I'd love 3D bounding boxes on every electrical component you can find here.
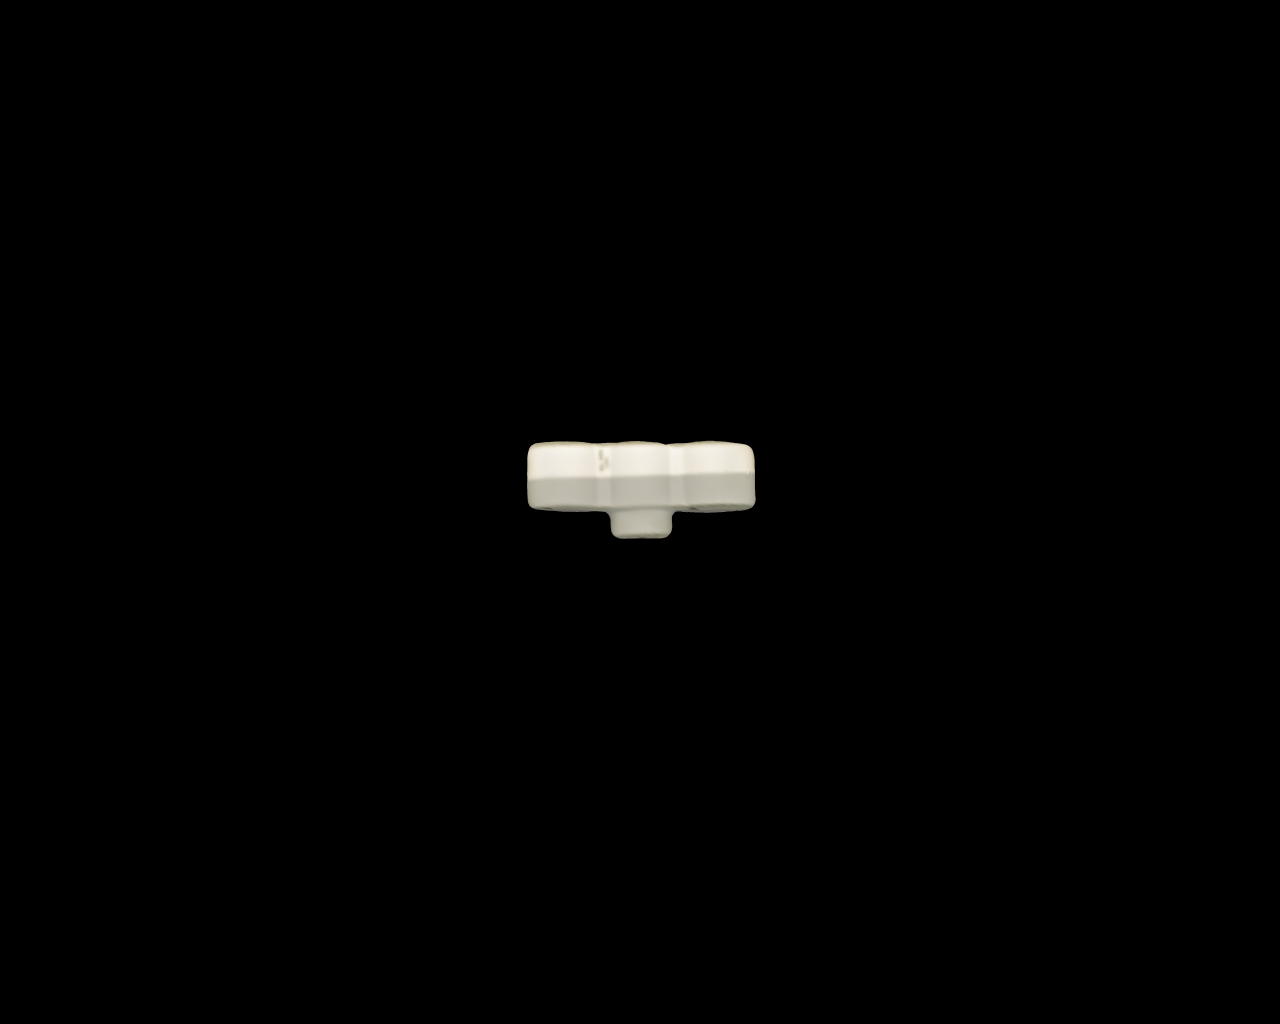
[{"bbox_3d":[0.001,-0.003,0.650,0.138,0.073,0.052,0,-4,0],"label":"electrical component"}]
